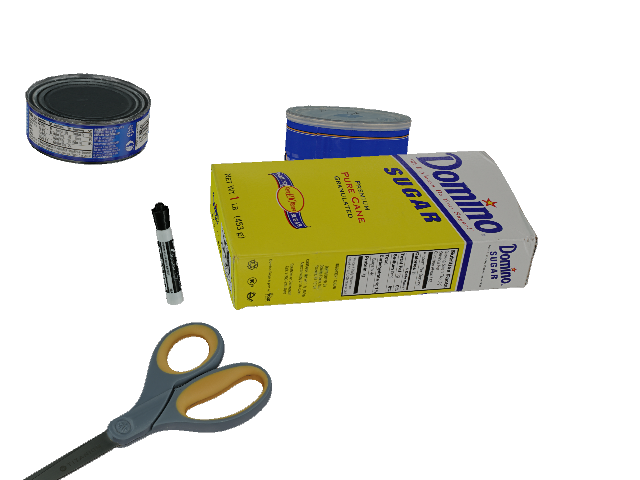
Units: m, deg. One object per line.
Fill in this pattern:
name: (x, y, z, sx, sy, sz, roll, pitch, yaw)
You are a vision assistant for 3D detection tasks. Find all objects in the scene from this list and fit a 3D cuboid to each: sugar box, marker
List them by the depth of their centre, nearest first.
sugar box: (0.028, -0.010, 0.628, 0.176, 0.048, 0.093, -6, 40, -11)
marker: (-0.170, 0.015, 1.184, 0.020, 0.121, 0.020, -5, 25, 2)

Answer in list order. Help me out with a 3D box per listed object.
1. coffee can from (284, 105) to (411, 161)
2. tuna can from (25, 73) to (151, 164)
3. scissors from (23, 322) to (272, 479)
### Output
coffee can: (0.018, -0.036, 0.886, 0.103, 0.140, 0.103, 4, 13, -1)
tuna can: (-0.163, -0.086, 0.749, 0.086, 0.034, 0.086, 7, 29, -4)
scissors: (-0.132, 0.111, 0.723, 0.201, 0.096, 0.016, -14, -38, -19)
